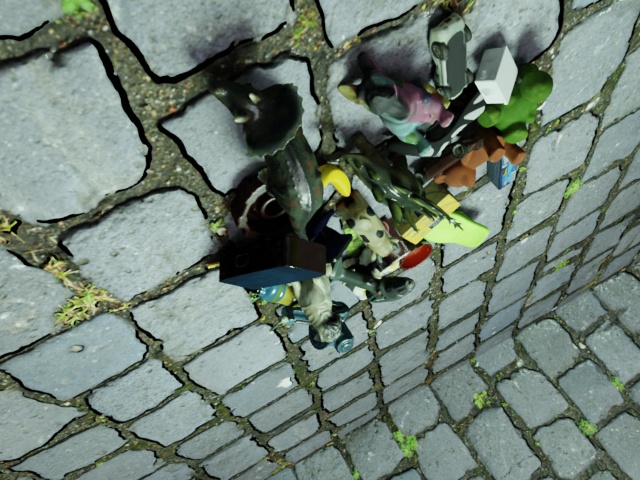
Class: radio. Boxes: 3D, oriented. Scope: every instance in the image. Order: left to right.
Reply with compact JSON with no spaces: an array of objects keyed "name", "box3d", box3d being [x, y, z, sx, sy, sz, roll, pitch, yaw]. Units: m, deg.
[{"name":"radio","box3d":[-0.110,0.053,1.189,0.230,0.073,0.131,-15,158,36]}]

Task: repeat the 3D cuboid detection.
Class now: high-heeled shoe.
[{"name":"high-heeled shoe","box3d":[0.261,-0.268,1.174,0.249,0.086,0.145,-19,142,-29]}]

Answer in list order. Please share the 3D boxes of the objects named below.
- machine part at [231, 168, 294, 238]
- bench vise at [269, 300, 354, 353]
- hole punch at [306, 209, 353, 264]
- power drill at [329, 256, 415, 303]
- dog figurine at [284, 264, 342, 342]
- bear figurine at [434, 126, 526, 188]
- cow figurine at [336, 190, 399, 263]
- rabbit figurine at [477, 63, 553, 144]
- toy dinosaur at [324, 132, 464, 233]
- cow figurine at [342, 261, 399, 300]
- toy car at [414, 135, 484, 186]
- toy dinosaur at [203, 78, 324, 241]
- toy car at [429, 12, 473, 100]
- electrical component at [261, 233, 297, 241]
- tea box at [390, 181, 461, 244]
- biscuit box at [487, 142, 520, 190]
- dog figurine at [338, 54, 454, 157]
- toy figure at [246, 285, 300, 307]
[{"name":"machine part","box3d":[-0.101,-0.079,1.132,0.179,0.056,0.179,-22,145,-16]},{"name":"bench vise","box3d":[-0.014,0.210,1.471,0.240,0.224,0.128,12,129,-34]},{"name":"hole punch","box3d":[-0.003,-0.004,1.264,0.116,0.142,0.092,-13,121,40]},{"name":"power drill","box3d":[0.128,0.104,1.432,0.207,0.086,0.232,15,164,-5]},{"name":"dog figurine","box3d":[0.001,0.145,1.366,0.121,0.172,0.190,-11,114,28]},{"name":"bear figurine","box3d":[0.388,-0.186,1.339,0.120,0.132,0.195,4,134,-36]},{"name":"cow figurine","box3d":[0.127,-0.026,1.335,0.085,0.127,0.194,-34,146,8]},{"name":"rabbit figurine","box3d":[0.467,-0.319,1.208,0.159,0.121,0.170,-53,-176,-23]},{"name":"toy dinosaur","box3d":[0.178,-0.111,1.200,0.471,0.199,0.105,12,130,-46]},{"name":"cow figurine","box3d":[0.145,0.091,1.564,0.167,0.068,0.098,-43,121,13]},{"name":"toy car","box3d":[0.302,-0.193,1.282,0.089,0.053,0.202,-25,172,-38]},{"name":"toy dinosaur","box3d":[-0.053,-0.122,0.940,0.131,0.192,0.404,-23,123,2]},{"name":"toy car","box3d":[0.262,-0.358,1.074,0.073,0.056,0.201,-38,150,-4]},{"name":"electrical component","box3d":[-0.095,0.009,1.265,0.078,0.045,0.102,-20,146,-22]},{"name":"tea box","box3d":[0.287,-0.074,1.464,0.169,0.068,0.098,-45,146,17]},{"name":"biscuit box","box3d":[0.493,-0.220,1.453,0.059,0.063,0.202,-32,149,-3]},{"name":"dog figurine","box3d":[0.145,-0.276,1.048,0.219,0.192,0.108,30,122,-17]},{"name":"toy figure","box3d":[-0.108,0.126,1.368,0.082,0.089,0.180,-31,155,25]}]
